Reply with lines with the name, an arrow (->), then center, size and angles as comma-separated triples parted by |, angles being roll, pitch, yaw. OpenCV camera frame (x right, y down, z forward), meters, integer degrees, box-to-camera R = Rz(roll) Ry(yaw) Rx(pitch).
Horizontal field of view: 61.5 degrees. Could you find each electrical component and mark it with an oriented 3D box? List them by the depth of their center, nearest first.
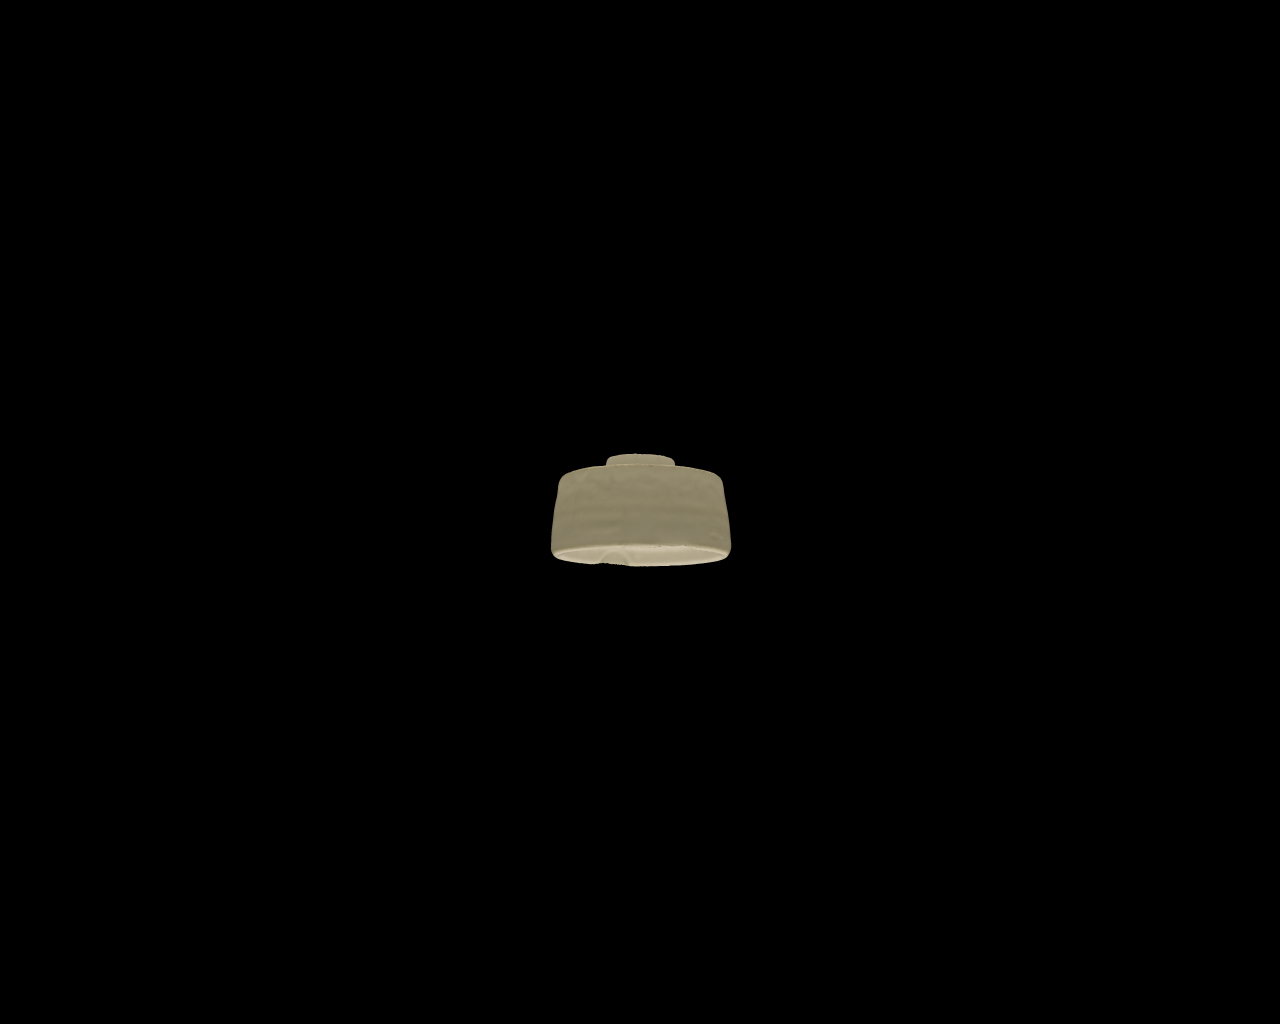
electrical component -> 0.001, -0.003, 0.650 | 0.108, 0.060, 0.108 | 0, -9, 0
